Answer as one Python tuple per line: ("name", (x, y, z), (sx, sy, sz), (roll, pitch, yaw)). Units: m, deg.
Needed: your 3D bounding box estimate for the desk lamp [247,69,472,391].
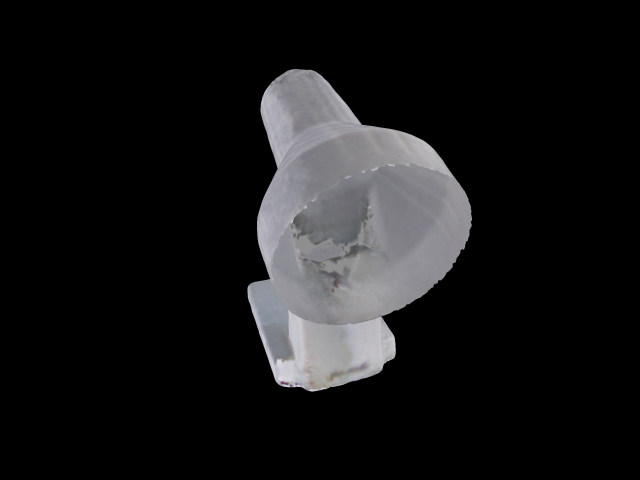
("desk lamp", (0.004, 0.001, 0.400), (0.118, 0.214, 0.202), (-9, 30, -16))
